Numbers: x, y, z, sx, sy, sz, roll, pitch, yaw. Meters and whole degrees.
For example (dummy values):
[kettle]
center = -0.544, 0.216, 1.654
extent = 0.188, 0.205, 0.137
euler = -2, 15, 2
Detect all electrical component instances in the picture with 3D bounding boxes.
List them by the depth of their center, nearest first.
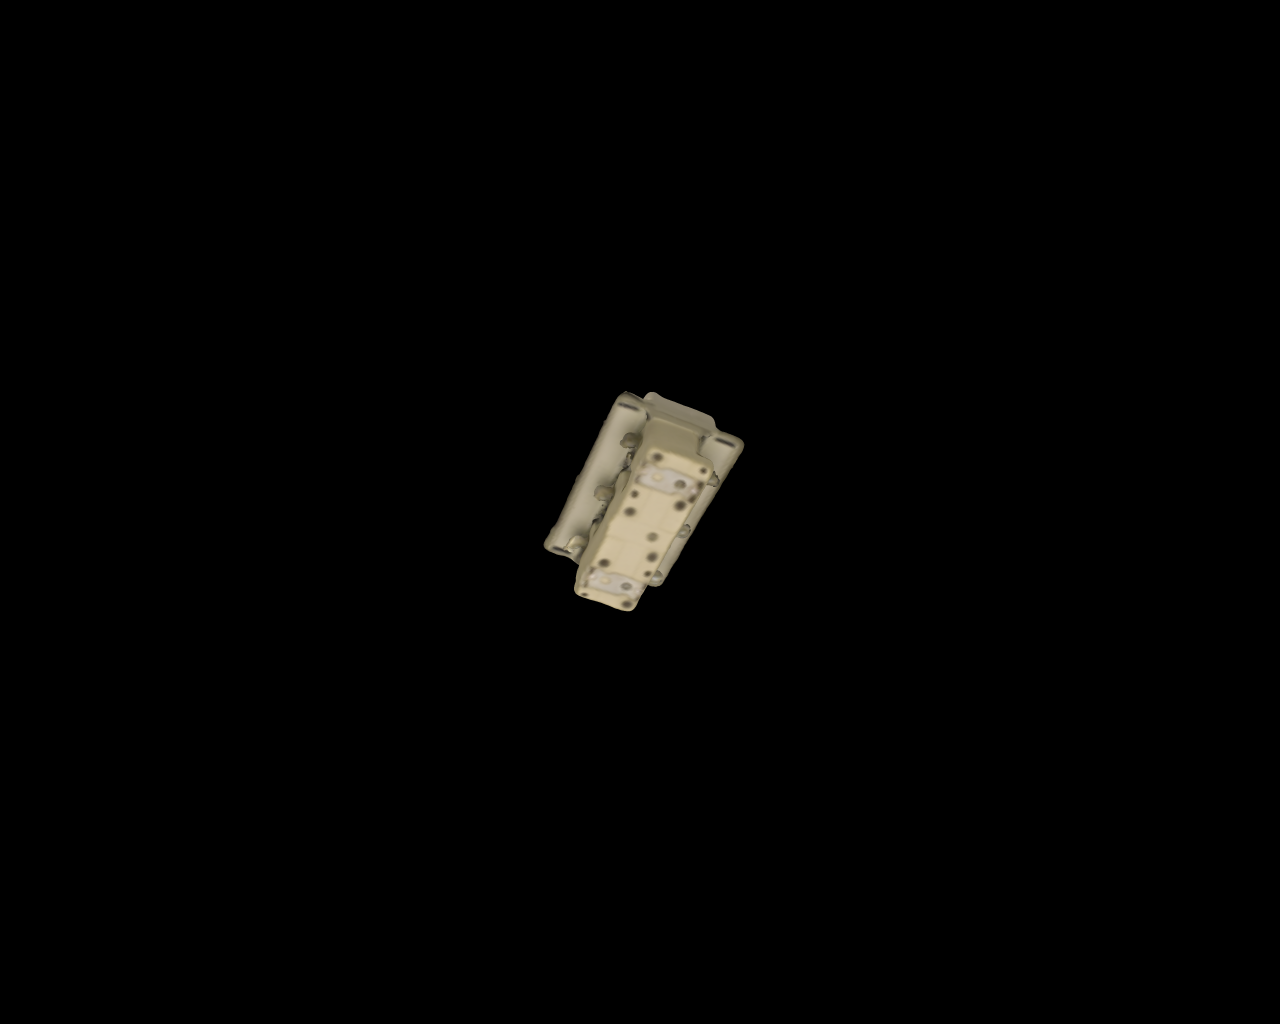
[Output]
[electrical component]
center = 0.001, -0.003, 0.650
extent = 0.079, 0.121, 0.063
euler = 21, 32, -14
